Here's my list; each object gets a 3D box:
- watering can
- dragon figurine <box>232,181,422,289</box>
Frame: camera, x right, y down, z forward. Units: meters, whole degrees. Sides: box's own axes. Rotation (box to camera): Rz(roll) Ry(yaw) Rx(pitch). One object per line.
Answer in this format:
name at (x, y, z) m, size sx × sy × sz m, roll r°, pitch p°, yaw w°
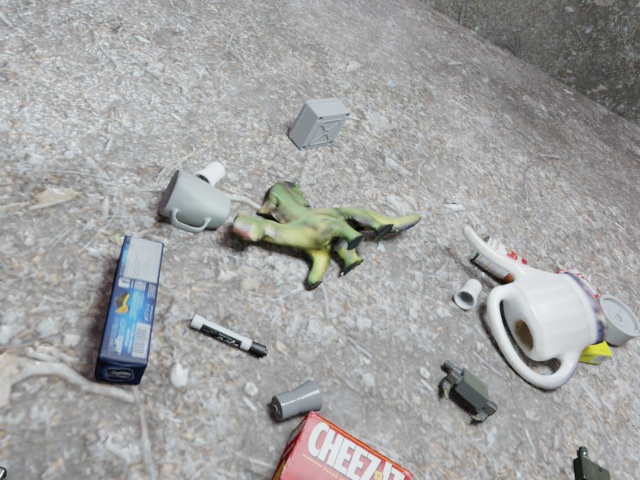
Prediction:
watering can at (0.430, 0.112, 1.033) m, size 0.225 × 0.353 × 0.102 m, roll -10°, pitch -22°, yaw -13°
dragon figurine at (0.003, -0.050, 0.985) m, size 0.245 × 0.119 × 0.414 m, roll 41°, pitch 37°, yaw 23°
